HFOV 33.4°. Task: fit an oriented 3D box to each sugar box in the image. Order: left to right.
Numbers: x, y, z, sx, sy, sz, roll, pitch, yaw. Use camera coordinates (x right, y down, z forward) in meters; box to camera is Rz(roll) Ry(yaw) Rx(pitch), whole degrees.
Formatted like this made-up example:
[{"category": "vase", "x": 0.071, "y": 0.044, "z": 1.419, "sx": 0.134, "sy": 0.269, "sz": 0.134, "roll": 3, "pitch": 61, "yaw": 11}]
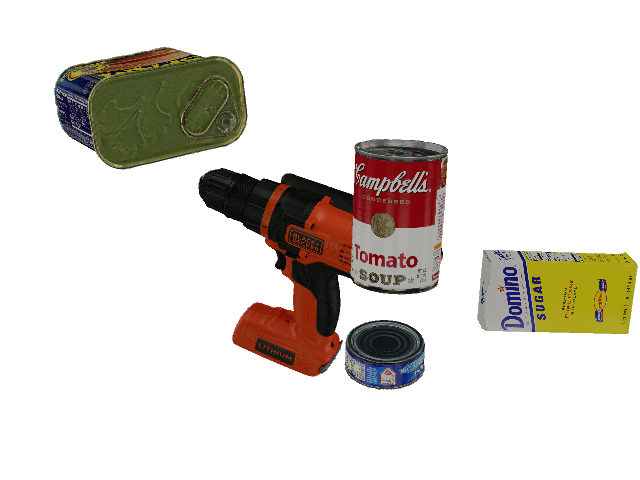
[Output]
[{"category": "sugar box", "x": 0.280, "y": 0.062, "z": 1.269, "sx": 0.176, "sy": 0.093, "sz": 0.048, "roll": 0, "pitch": 19, "yaw": -4}]

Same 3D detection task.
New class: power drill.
[{"category": "power drill", "x": -0.037, "y": 0.030, "z": 1.008, "sx": 0.184, "sy": 0.188, "sz": 0.057, "roll": 23, "pitch": 42, "yaw": 14}]

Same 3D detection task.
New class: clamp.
[{"category": "clamp", "x": 0.062, "y": -0.033, "z": 1.267, "sx": 0.164, "sy": 0.036, "sz": 0.210, "roll": -16, "pitch": 51, "yaw": -29}]

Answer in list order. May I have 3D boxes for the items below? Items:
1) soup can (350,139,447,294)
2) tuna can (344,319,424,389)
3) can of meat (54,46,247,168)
[{"category": "soup can", "x": 0.056, "y": -0.019, "z": 0.785, "sx": 0.068, "sy": 0.102, "sz": 0.068, "roll": 2, "pitch": 16, "yaw": -1}, {"category": "tuna can", "x": 0.069, "y": 0.120, "z": 1.138, "sx": 0.086, "sy": 0.034, "sz": 0.086, "roll": 0, "pitch": 28, "yaw": 0}, {"category": "can of meat", "x": -0.111, "y": -0.089, "z": 0.682, "sx": 0.101, "sy": 0.057, "sz": 0.084, "roll": -16, "pitch": 22, "yaw": -26}]
